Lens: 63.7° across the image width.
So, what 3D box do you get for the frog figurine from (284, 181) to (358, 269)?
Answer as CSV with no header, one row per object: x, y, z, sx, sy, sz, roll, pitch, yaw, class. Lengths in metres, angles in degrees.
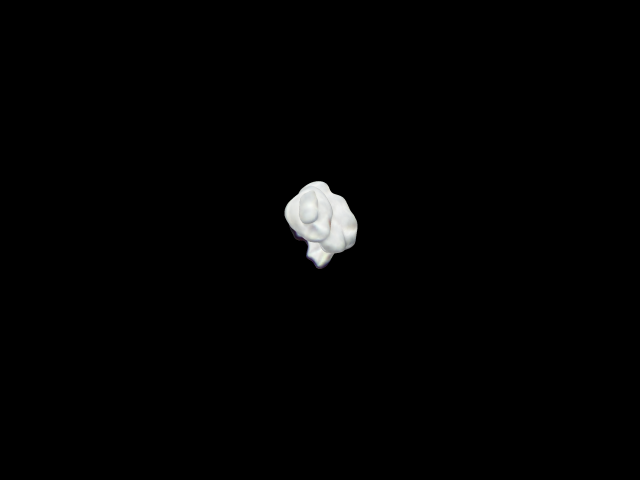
0.003,-0.043,0.850,0.123,0.140,0.156,-8,-32,-5,frog figurine
